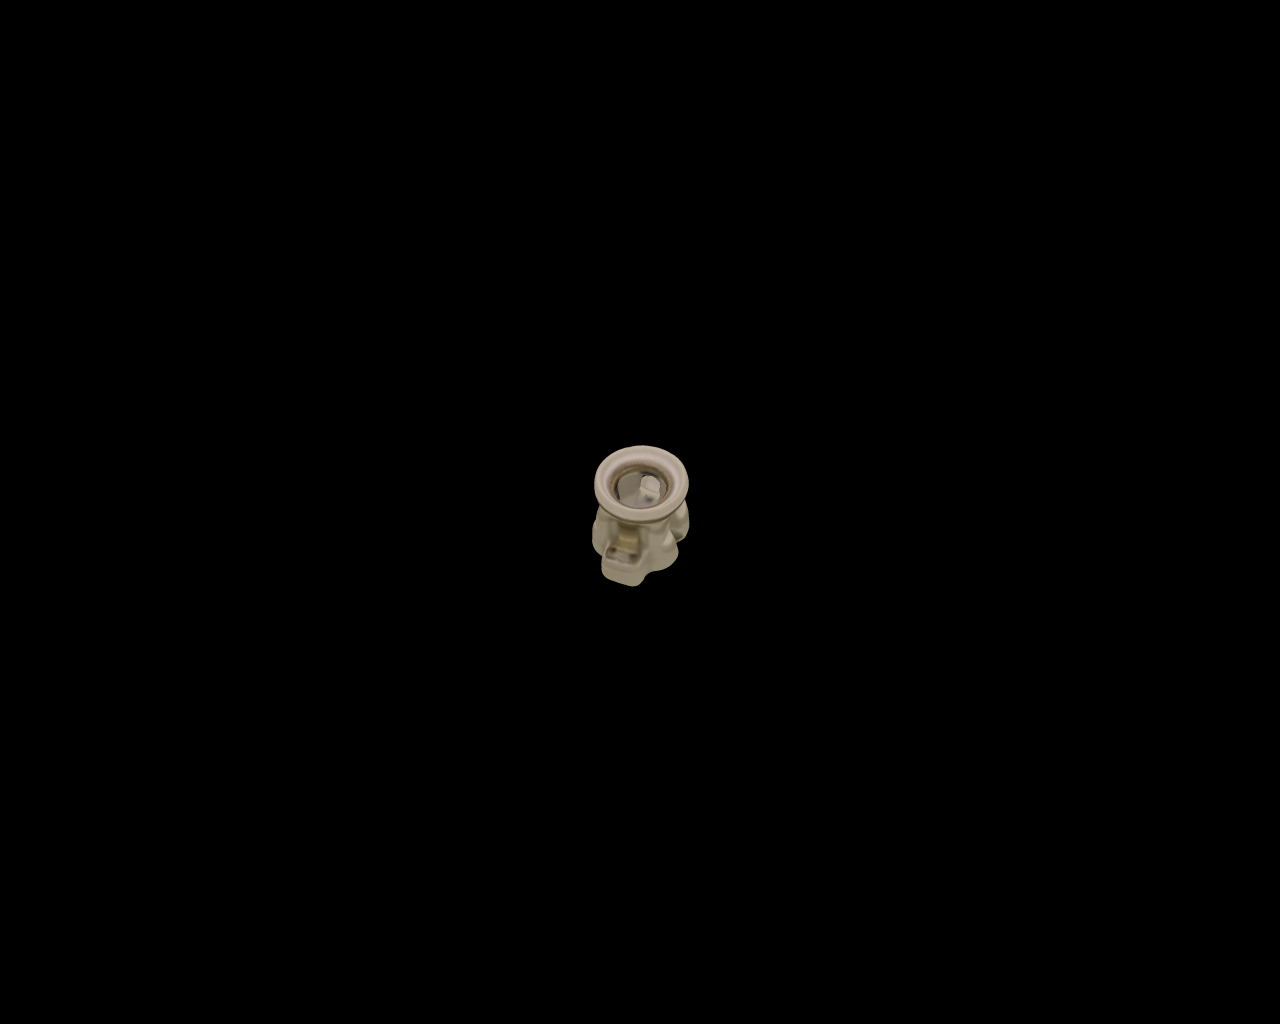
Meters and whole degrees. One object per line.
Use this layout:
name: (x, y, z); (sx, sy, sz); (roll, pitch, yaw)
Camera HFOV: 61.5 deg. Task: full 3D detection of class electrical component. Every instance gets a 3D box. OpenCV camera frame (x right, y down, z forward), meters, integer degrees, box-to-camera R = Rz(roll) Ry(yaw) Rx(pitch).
electrical component: (0.001, -0.003, 0.650); (0.058, 0.078, 0.056); (16, -39, 13)
